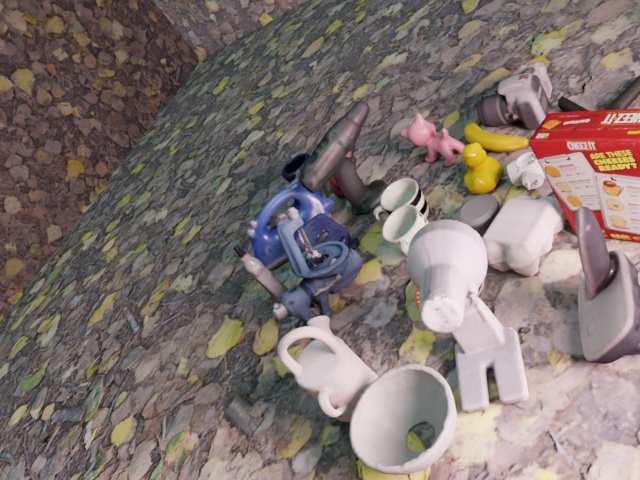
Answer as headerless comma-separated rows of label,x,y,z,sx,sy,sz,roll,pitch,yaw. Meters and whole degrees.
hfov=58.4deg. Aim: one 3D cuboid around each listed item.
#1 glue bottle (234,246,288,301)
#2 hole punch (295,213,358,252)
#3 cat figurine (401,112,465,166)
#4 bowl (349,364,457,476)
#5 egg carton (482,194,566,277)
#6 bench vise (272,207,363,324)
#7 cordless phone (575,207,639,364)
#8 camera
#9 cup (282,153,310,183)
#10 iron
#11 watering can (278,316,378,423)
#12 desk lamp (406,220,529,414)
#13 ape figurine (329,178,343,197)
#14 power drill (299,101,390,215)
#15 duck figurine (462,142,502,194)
glue bottle,-0.132,0.071,1.262,0.037,0.174,0.078,-47,32,-10
hole punch,0.012,0.005,1.270,0.109,0.091,0.100,-48,32,-11
cat figurine,0.247,-0.232,1.284,0.067,0.118,0.127,-49,33,-13
bowl,0.131,0.270,0.831,0.167,0.075,0.167,-27,34,21
egg carton,0.340,-0.011,0.959,0.107,0.070,0.150,11,58,52
bench vise,-0.026,0.056,1.123,0.121,0.220,0.208,-4,47,44
cordless phone,0.360,0.058,0.742,0.094,0.185,0.147,-19,38,31
camera,0.408,-0.304,1.218,0.136,0.101,0.143,-10,43,40
cup,-0.037,-0.166,1.528,0.092,0.095,0.117,-41,32,0
iron,-0.093,-0.045,1.395,0.258,0.142,0.118,-44,32,-5
watering can,0.005,0.202,0.935,0.101,0.195,0.172,-40,32,1
desk lamp,0.206,0.102,0.825,0.117,0.214,0.203,-24,35,25
ape figurine,0.049,-0.158,1.430,0.076,0.092,0.078,-23,36,27
power drill,0.071,-0.170,1.309,0.230,0.209,0.075,-44,32,-5
duck figurine,0.313,-0.150,1.143,0.077,0.086,0.104,-17,39,33
